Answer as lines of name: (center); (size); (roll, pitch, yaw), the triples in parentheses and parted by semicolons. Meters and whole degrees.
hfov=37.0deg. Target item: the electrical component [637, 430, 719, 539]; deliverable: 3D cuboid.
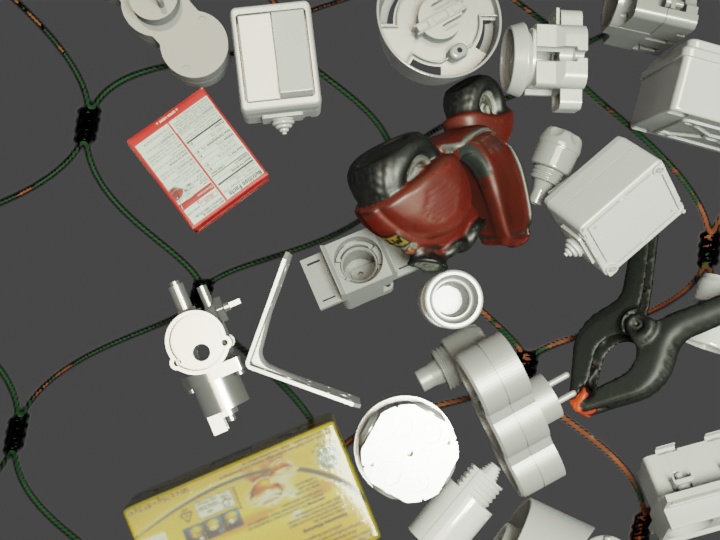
electrical component: (0.282, 0.161, 0.830); (0.121, 0.078, 0.063); (-14, 59, -4)

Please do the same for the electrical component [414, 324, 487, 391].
electrical component: (0.073, 0.072, 0.836); (0.062, 0.043, 0.043); (-28, 89, -3)

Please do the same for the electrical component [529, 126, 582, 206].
electrical component: (0.150, -0.081, 0.852); (0.035, 0.035, 0.061); (23, 89, -2)

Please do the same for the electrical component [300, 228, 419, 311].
electrical component: (0.000, 0.000, 0.824); (0.081, 0.063, 0.042); (-22, 74, -4)

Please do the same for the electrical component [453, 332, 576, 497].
electrical component: (0.129, 0.103, 0.811); (0.074, 0.052, 0.138); (-28, 120, -4)

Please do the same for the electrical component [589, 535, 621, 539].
electrical component: (0.195, 0.232, 0.826); (0.048, 0.062, 0.048); (0, 87, -3)

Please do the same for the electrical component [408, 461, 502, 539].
electrical component: (0.080, 0.182, 0.832); (0.043, 0.043, 0.081); (41, 86, -1)

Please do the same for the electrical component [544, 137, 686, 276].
electrical component: (0.189, -0.047, 0.832); (0.096, 0.061, 0.061); (-41, 130, -1)

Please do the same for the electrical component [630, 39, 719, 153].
electrical component: (0.278, -0.127, 0.824); (0.109, 0.109, 0.056); (15, 89, -2)

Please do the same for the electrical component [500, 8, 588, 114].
electrical component: (0.143, -0.164, 0.844); (0.057, 0.058, 0.078); (1, 88, -6)

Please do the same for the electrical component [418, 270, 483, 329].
electrical component: (0.069, 0.023, 0.832); (0.045, 0.055, 0.045); (0, 88, -3)

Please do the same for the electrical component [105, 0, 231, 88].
electrical component: (-0.156, -0.204, 0.821); (0.052, 0.074, 0.138); (-42, 90, -4)

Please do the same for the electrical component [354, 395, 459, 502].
electrical component: (0.036, 0.138, 0.828); (0.080, 0.051, 0.080); (0, 88, -3)

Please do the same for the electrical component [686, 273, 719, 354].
electrical component: (0.282, 0.035, 0.848); (0.045, 0.045, 0.055); (20, 86, -2)

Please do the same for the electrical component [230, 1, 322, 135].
electrical component: (-0.064, -0.153, 0.830); (0.062, 0.061, 0.096); (-7, 88, -3)

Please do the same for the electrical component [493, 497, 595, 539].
electrical component: (0.129, 0.223, 0.808); (0.064, 0.099, 0.099); (30, 86, 5)

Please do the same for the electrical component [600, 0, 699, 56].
electrical component: (0.222, -0.205, 0.833); (0.056, 0.089, 0.050); (12, 87, -2)

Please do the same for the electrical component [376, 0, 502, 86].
electrical component: (0.060, -0.192, 0.836); (0.099, 0.064, 0.099); (0, 87, -3)
